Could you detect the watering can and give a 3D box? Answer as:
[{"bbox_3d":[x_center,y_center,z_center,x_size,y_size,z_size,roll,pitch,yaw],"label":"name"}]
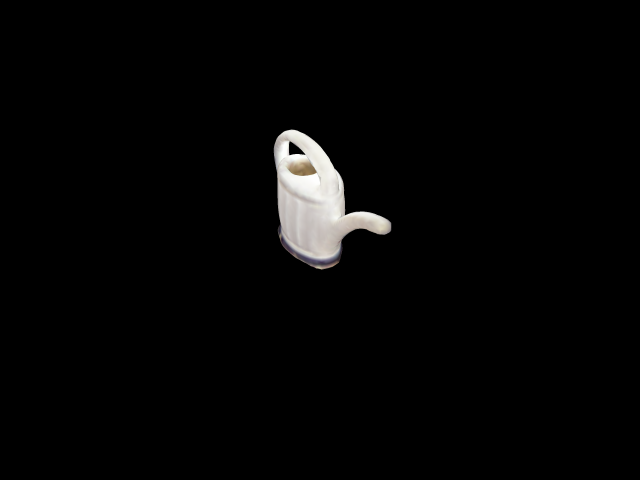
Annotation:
[{"bbox_3d":[0.003,-0.043,0.850,0.104,0.219,0.354,-17,42,-21],"label":"watering can"}]
